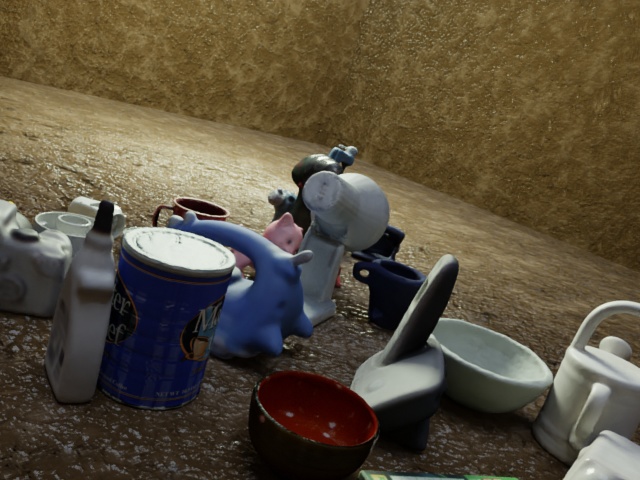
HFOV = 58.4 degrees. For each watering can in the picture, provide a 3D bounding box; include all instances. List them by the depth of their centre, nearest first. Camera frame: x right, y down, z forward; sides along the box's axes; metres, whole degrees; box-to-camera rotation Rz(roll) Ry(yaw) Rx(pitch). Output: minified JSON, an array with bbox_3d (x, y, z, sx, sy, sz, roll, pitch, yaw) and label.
[{"bbox_3d":[0.332,0.160,0.671,0.101,0.194,0.173,19,14,6],"label":"watering can"}]

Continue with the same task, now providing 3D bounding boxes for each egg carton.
[{"bbox_3d":[0.297,0.247,0.554,0.107,0.069,0.151,27,17,32],"label":"egg carton"}]

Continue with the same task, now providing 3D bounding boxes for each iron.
[{"bbox_3d":[-0.126,0.037,0.689,0.257,0.141,0.119,23,15,20],"label":"iron"}]

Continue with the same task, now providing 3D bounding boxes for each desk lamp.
[{"bbox_3d":[0.008,0.003,0.833,0.117,0.213,0.204,23,15,20],"label":"desk lamp"}]

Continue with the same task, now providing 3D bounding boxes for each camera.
[{"bbox_3d":[-0.343,0.005,0.629,0.143,0.101,0.136,13,15,-17],"label":"camera"}]

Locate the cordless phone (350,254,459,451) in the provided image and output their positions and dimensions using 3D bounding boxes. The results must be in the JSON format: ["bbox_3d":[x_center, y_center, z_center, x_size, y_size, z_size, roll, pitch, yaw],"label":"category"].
[{"bbox_3d":[0.099,0.108,0.605,0.094,0.185,0.147,18,14,3],"label":"cordless phone"}]

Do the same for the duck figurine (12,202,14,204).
[{"bbox_3d":[-0.450,-0.052,0.748,0.105,0.086,0.077,3,20,-45],"label":"duck figurine"}]

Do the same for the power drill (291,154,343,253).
[{"bbox_3d":[-0.021,-0.060,1.049,0.076,0.208,0.229,13,15,-16],"label":"power drill"}]

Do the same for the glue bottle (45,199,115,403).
[{"bbox_3d":[-0.200,0.048,0.493,0.037,0.173,0.077,7,17,-36],"label":"glue bottle"}]

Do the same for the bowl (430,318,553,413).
[{"bbox_3d":[0.199,0.168,0.724,0.167,0.075,0.167,17,14,-4],"label":"bowl"}]

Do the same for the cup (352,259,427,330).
[{"bbox_3d":[0.097,0.085,0.875,0.118,0.095,0.091,15,14,-12],"label":"cup"}]

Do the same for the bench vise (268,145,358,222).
[{"bbox_3d":[0.001,-0.094,1.183,0.121,0.220,0.208,26,16,31],"label":"bench vise"}]

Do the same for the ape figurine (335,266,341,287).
[{"bbox_3d":[0.017,0.026,1.006,0.076,0.092,0.078,20,14,10],"label":"ape figurine"}]

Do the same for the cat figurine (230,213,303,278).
[{"bbox_3d":[-0.082,0.007,0.908,0.128,0.118,0.067,9,16,-31],"label":"cat figurine"}]

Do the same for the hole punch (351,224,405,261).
[{"bbox_3d":[0.123,-0.003,1.247,0.108,0.091,0.101,18,14,0],"label":"hole punch"}]
